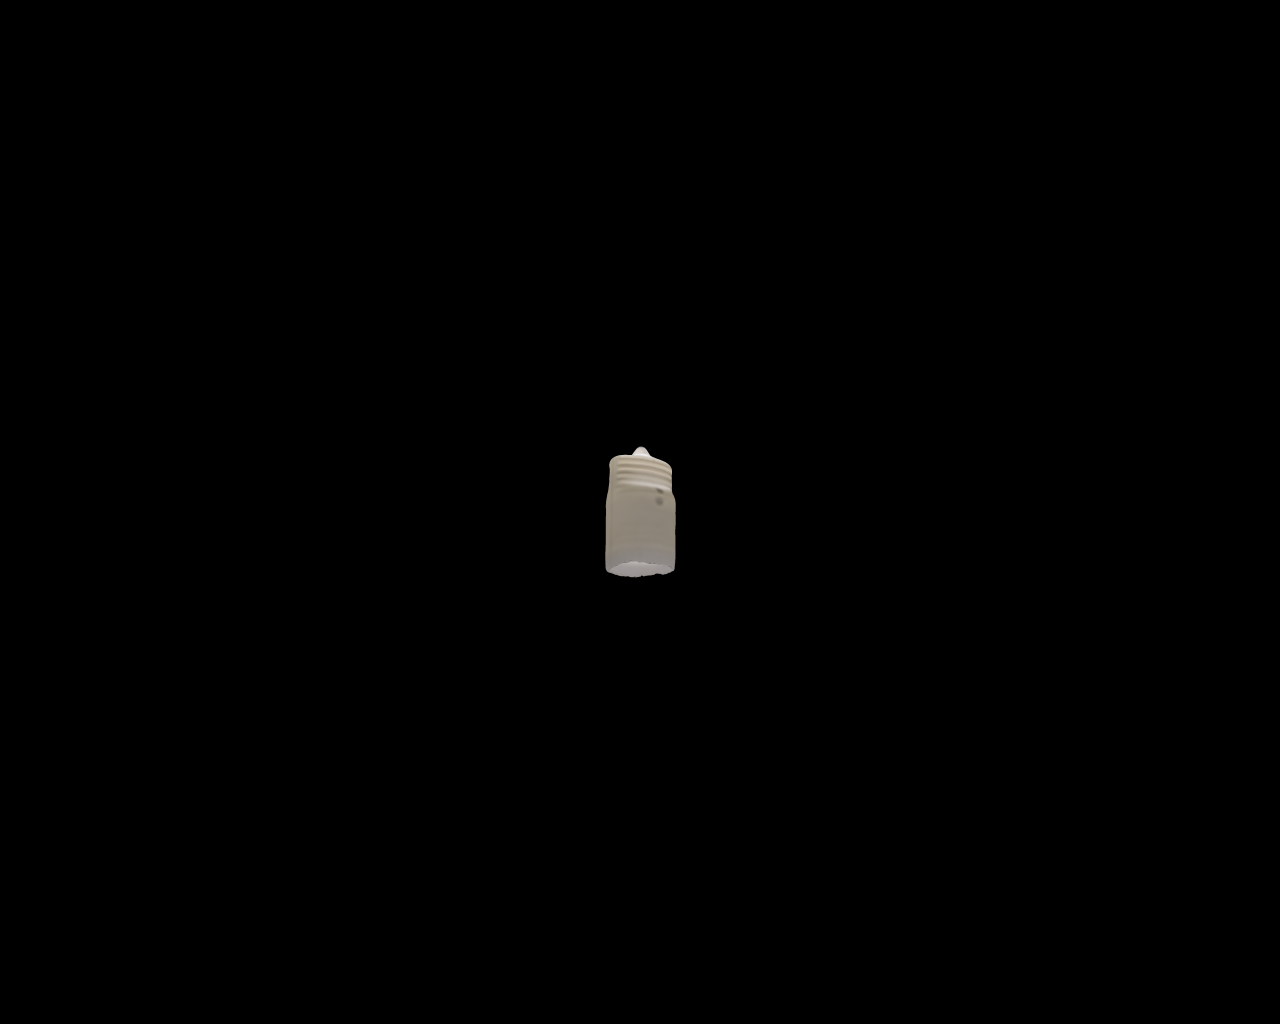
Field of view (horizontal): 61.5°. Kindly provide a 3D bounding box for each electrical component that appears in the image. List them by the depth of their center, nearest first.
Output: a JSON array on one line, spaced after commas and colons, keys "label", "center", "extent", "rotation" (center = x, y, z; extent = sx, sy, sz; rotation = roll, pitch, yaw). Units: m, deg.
[{"label": "electrical component", "center": [0.001, -0.003, 0.650], "extent": [0.043, 0.081, 0.043], "rotation": [0, -16, 0]}]
